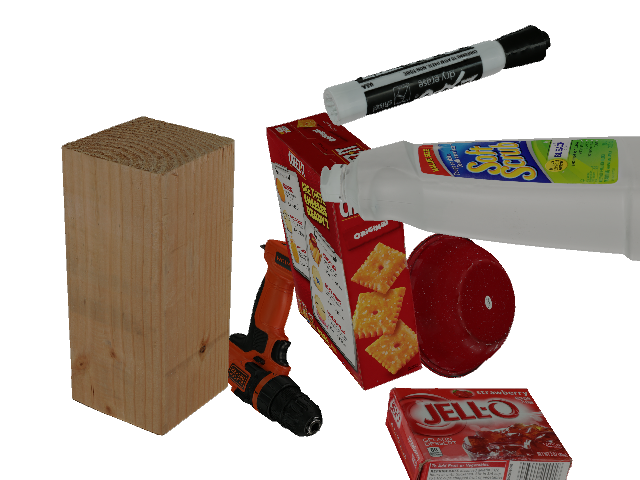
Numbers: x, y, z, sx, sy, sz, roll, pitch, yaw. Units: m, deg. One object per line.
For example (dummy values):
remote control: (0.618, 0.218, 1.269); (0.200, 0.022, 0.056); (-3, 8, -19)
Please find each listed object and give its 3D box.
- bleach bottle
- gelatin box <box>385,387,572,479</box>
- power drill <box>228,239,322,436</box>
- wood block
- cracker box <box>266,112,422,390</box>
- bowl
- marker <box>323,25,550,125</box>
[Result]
bleach bottle: (0.122, -0.037, 0.813); (0.251, 0.068, 0.102); (2, 35, 16)
gelatin box: (0.089, 0.115, 0.614); (0.089, 0.030, 0.073); (3, 24, -12)
power drill: (-0.038, 0.106, 1.202); (0.057, 0.188, 0.185); (14, 12, -47)
wood block: (-0.125, 0.025, 0.788); (0.090, 0.206, 0.090); (17, 27, 26)
cracker box: (0.023, 0.006, 1.004); (0.072, 0.214, 0.164); (-18, 30, -16)
bowl: (0.161, 0.068, 1.156); (0.161, 0.162, 0.055); (0, -5, -40)
marker: (0.060, -0.083, 0.528); (0.121, 0.020, 0.020); (-19, 5, -15)
